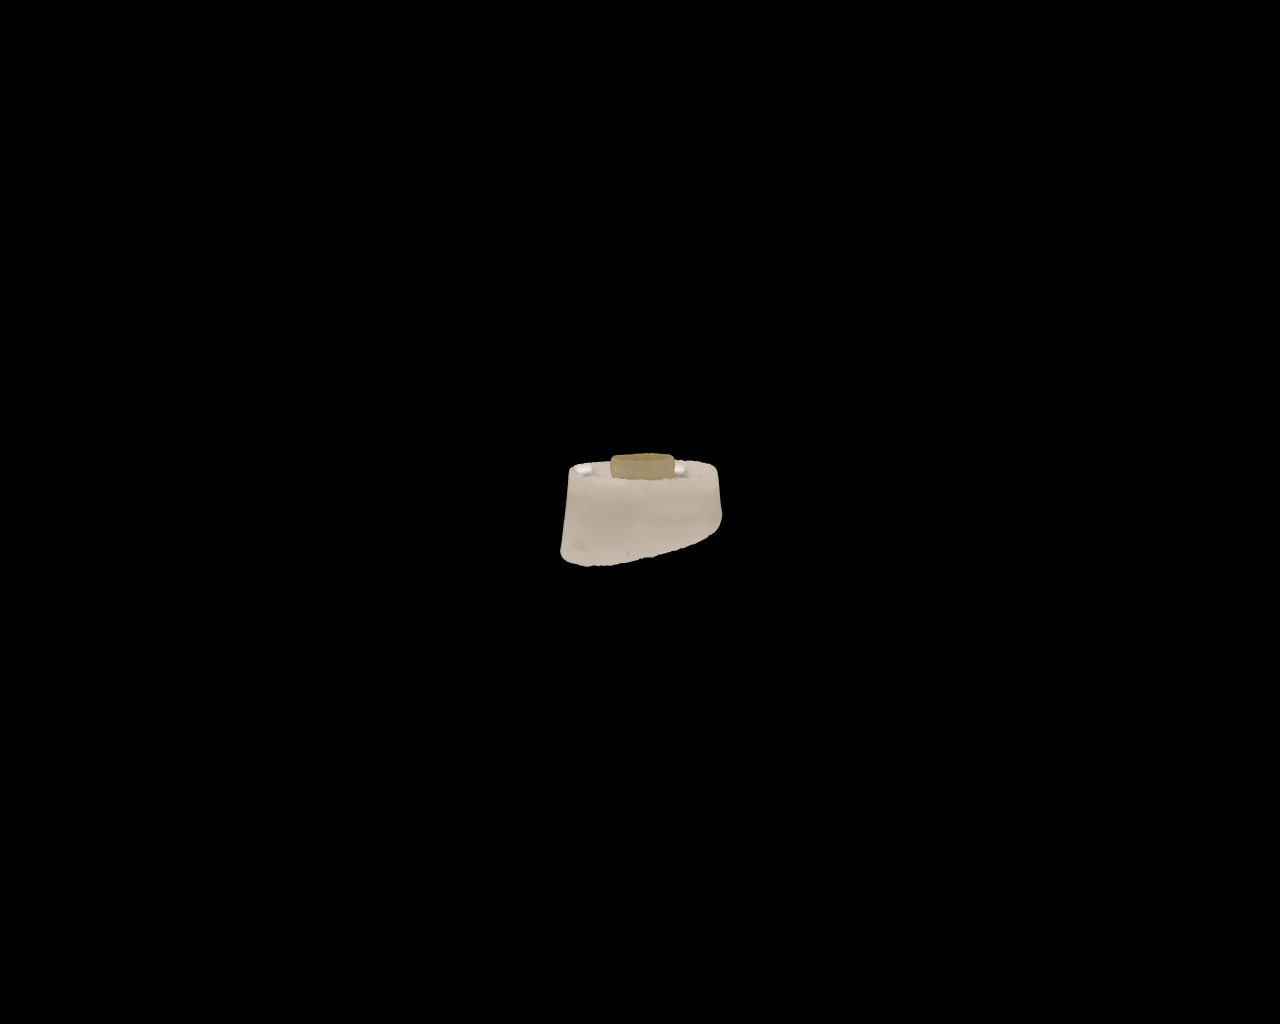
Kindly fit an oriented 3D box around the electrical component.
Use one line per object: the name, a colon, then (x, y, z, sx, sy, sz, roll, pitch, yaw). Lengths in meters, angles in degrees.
electrical component: (0.001, -0.003, 0.650, 0.099, 0.064, 0.099, 0, 10, 0)
